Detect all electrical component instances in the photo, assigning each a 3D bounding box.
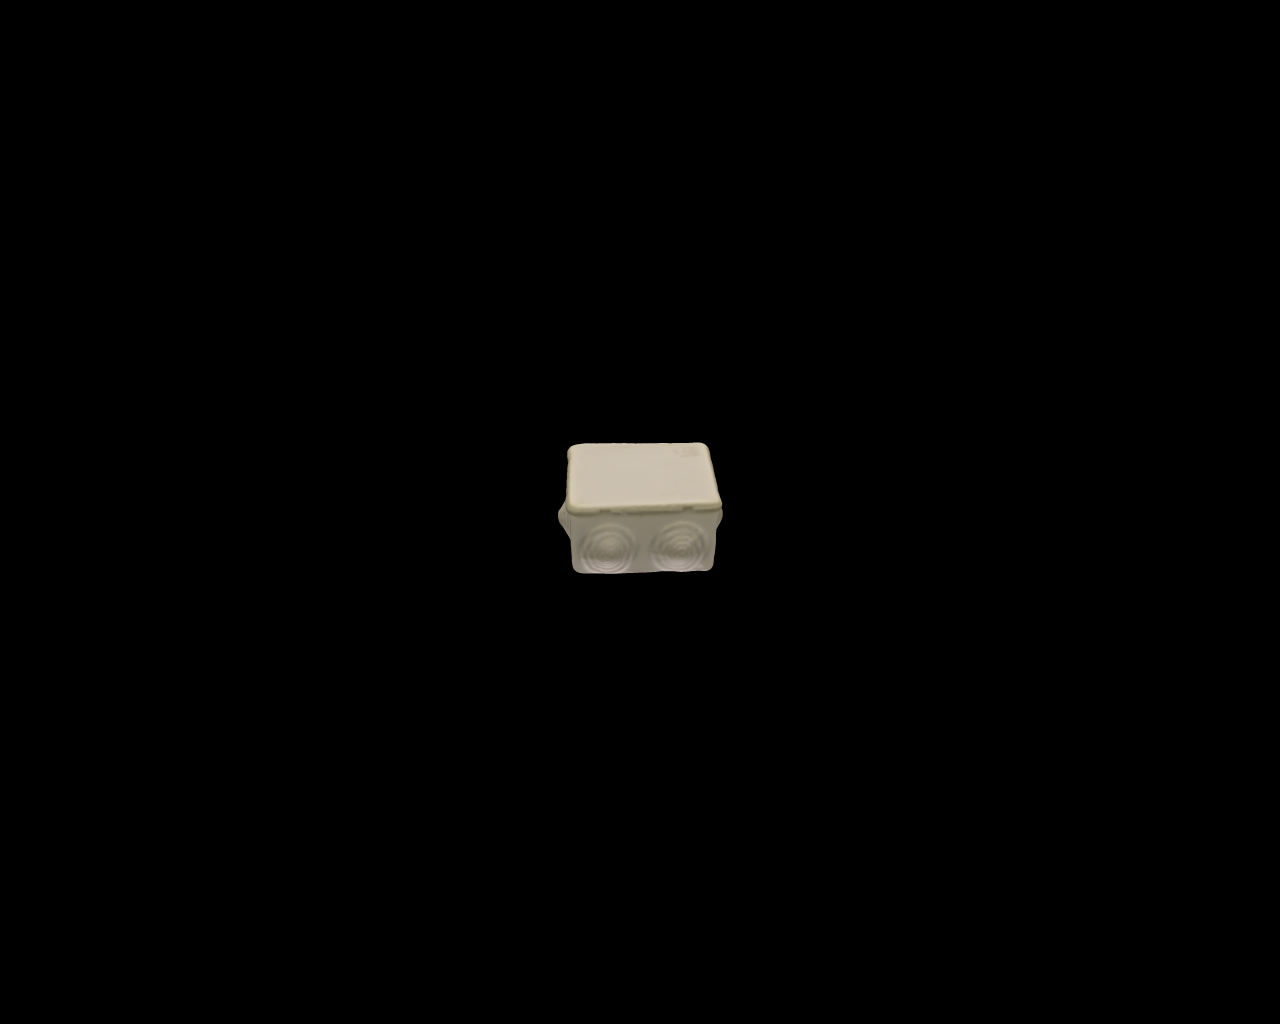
[{"bbox_3d":[0.001,-0.003,0.650,0.100,0.048,0.100,-1,28,-2],"label":"electrical component"}]
